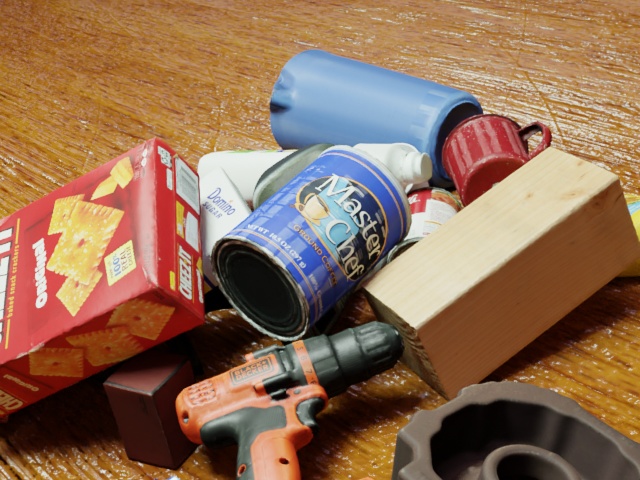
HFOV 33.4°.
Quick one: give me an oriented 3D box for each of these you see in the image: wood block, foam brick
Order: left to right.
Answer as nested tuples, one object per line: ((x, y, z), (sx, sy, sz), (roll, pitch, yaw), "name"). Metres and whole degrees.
((-0.129, 0.135, 0.856), (0.053, 0.078, 0.051), (8, 33, 30), "foam brick")
((0.149, 0.025, 0.876), (0.206, 0.090, 0.090), (-36, 33, -11), "wood block")

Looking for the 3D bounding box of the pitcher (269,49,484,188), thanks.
((0.074, -0.138, 1.240), (0.243, 0.145, 0.149), (21, 54, 41), "pitcher")

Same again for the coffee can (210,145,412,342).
((-0.006, 0.001, 0.876), (0.103, 0.103, 0.140), (14, 44, 41), "coffee can")

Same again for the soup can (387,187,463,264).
((0.102, 0.002, 1.014), (0.068, 0.068, 0.102), (-6, 29, 13), "soup can")

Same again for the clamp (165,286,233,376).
((-0.127, 0.057, 0.981), (0.172, 0.039, 0.120), (24, 44, 37), "clamp")

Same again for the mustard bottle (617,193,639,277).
((0.257, -0.009, 0.978), (0.096, 0.058, 0.192), (-34, 34, -32), "mustard bottle")

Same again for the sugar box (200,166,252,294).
((-0.136, 0.019, 0.943), (0.176, 0.048, 0.093), (-32, 45, 1), "sugar box")

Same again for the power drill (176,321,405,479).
((-0.004, 0.145, 0.773), (0.184, 0.057, 0.188), (-22, 35, -3), "power drill")

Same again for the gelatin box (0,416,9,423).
((-0.307, 0.124, 0.955), (0.073, 0.030, 0.089), (-13, 54, 22), "gelatin box")

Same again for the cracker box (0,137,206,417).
((-0.201, 0.029, 0.885), (0.214, 0.072, 0.164), (-25, 47, 20), "cracker box")

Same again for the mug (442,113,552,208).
((0.187, -0.078, 1.094), (0.117, 0.093, 0.081), (-33, 29, 17), "mug")

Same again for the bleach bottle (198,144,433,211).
((0.000, -0.066, 1.096), (0.251, 0.068, 0.102), (-2, 1, 32), "bleach bottle")

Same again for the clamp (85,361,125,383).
((-0.210, 0.098, 1.002), (0.210, 0.036, 0.164), (0, 29, 15), "clamp")
